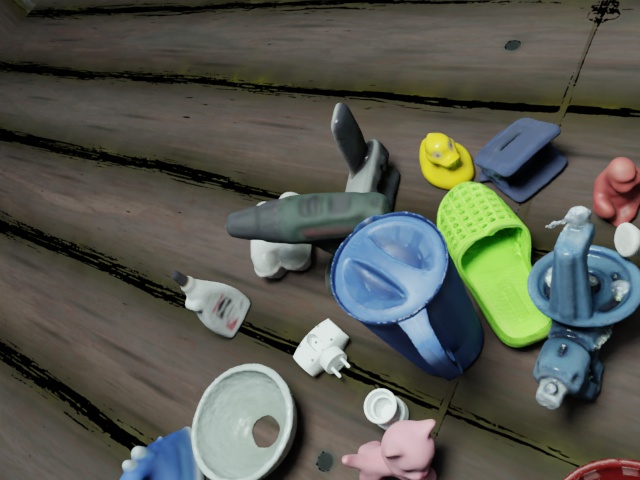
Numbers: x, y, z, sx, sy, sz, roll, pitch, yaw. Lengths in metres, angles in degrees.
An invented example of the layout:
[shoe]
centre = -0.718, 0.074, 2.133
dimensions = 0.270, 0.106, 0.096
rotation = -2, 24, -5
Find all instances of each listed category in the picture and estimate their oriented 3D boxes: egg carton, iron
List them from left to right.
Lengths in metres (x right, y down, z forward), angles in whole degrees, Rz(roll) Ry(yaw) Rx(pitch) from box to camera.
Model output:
[iron]
centre = -0.244, 0.376, 0.790
dimensions = 0.118, 0.142, 0.258
rotation = -11, 57, 24
[egg carton]
centre = -0.064, -0.009, 0.973
dimensions = 0.107, 0.070, 0.150
rotation = -19, 54, 19

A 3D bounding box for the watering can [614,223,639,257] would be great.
[watering can]
centre = 0.418, -0.017, 0.620
dimensions = 0.173, 0.195, 0.100
rotation = -38, 50, 4

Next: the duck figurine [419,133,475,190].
[duck figurine]
centre = 0.189, -0.135, 0.896
dimensions = 0.077, 0.086, 0.104
rotation = -39, 50, 3

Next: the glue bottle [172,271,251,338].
[glue bottle]
centre = -0.179, 0.092, 0.908
dimensions = 0.037, 0.174, 0.078
rotation = 10, 67, 34

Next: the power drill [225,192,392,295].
[power drill]
centre = 0.008, 0.003, 0.833
dimensions = 0.229, 0.209, 0.075
rotation = -13, 56, 23

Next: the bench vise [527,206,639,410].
[bench vise]
centre = 0.287, 0.074, 0.621
dimensions = 0.121, 0.220, 0.207
rotation = -6, 59, 27

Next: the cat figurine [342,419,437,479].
[cat figurine]
centre = 0.089, 0.258, 0.688
dimensions = 0.127, 0.118, 0.067
rotation = -18, 54, 19

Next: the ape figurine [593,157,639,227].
[ape figurine]
centre = 0.387, -0.071, 0.738
dimensions = 0.077, 0.092, 0.076
rotation = -21, 53, 18

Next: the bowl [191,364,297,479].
[bowl]
centre = -0.096, 0.267, 0.816
dimensions = 0.167, 0.075, 0.167
rotation = -14, 55, 22

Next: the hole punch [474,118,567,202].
[hole punch]
centre = 0.284, -0.126, 0.832
dimensions = 0.108, 0.091, 0.100
rotation = -41, 50, 1

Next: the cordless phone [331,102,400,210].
[cordless phone]
centre = 0.048, -0.111, 0.897
dimensions = 0.094, 0.186, 0.147
rotation = -5, 59, 28
